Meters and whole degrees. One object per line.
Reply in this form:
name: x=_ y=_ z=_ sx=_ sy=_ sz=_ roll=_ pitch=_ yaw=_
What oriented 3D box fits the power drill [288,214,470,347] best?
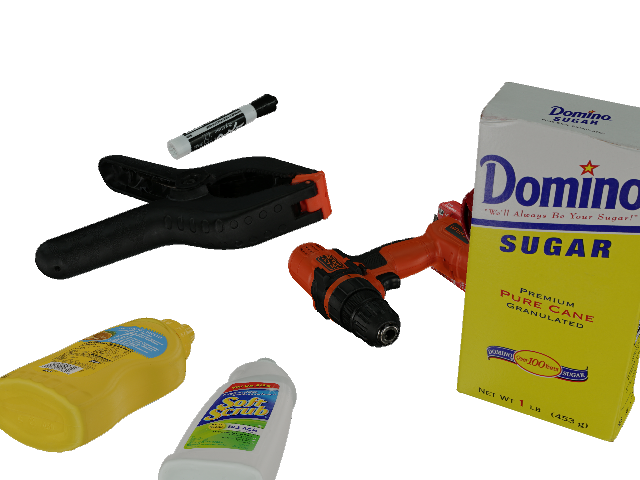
power drill: x=0.082 y=0.037 z=1.060 sx=0.187 sy=0.057 sz=0.185 roll=-12 pitch=28 yaw=-23

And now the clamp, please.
clamp: x=-0.082 y=-0.015 z=0.632 sx=0.172 sy=0.039 sz=0.120 roll=-1 pitch=39 yaw=24

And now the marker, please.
marker: x=-0.091 y=-0.110 z=1.014 sx=0.121 sy=0.020 sz=0.020 roll=-30 pitch=15 yaw=-27

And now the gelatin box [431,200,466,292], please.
gelatin box: x=0.165 y=0.008 z=1.246 sx=0.030 sy=0.089 sz=0.073 roll=-13 pitch=32 yaw=-30

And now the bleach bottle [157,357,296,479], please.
bleach bottle: x=-0.082 y=0.184 z=1.063 sx=0.102 sy=0.068 sz=0.250 roll=2 pitch=20 yaw=6

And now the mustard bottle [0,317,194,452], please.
mustard bottle: x=-0.165 y=0.105 z=0.861 sx=0.096 sy=0.058 sz=0.191 roll=6 pitch=18 yaw=30

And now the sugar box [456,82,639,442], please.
sugar box: x=0.123 y=0.014 z=0.547 sx=0.093 sy=0.176 sz=0.048 roll=15 pitch=38 yaw=24

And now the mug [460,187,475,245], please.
mug: x=0.152 y=0.001 z=0.838 sx=0.093 sy=0.081 sz=0.117 roll=-22 pitch=34 yaw=-31
